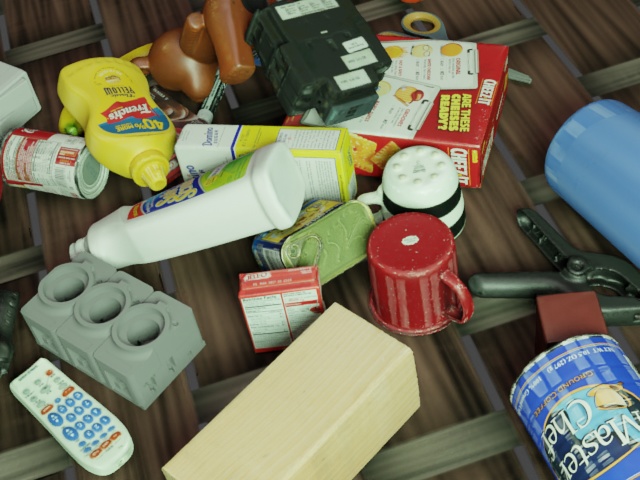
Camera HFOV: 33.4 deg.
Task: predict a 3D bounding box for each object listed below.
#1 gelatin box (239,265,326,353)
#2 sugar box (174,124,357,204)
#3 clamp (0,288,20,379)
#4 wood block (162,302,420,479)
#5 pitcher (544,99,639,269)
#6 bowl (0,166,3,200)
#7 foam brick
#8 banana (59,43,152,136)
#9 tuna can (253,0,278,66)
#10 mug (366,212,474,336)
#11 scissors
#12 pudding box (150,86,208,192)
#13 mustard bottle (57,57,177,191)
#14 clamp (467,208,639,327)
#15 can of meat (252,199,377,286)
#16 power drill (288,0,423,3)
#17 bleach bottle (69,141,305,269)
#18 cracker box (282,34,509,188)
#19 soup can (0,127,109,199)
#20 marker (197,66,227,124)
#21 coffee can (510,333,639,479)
[{"bbox_3d":[-0.032,0.064,0.979,0.073,0.089,0.030,-7,47,4],"label":"gelatin box"},{"bbox_3d":[-0.054,-0.073,1.107,0.176,0.093,0.048,5,47,15],"label":"sugar box"},{"bbox_3d":[-0.305,0.118,0.983,0.036,0.165,0.210,14,22,-17],"label":"clamp"},{"bbox_3d":[-0.018,0.163,0.887,0.091,0.090,0.205,30,60,32],"label":"wood block"},{"bbox_3d":[0.329,-0.029,0.982,0.145,0.149,0.243,-39,48,-3],"label":"pitcher"},{"bbox_3d":[-0.395,-0.057,1.153,0.162,0.055,0.162,-7,78,32],"label":"bowl"},{"bbox_3d":[0.215,0.089,0.917,0.053,0.078,0.051,-7,46,5],"label":"foam brick"},{"bbox_3d":[-0.253,-0.175,1.271,0.070,0.037,0.197,6,45,35],"label":"banana"},{"bbox_3d":[-0.073,-0.253,1.282,0.033,0.086,0.086,9,29,-44],"label":"tuna can"},{"bbox_3d":[0.095,0.035,0.987,0.093,0.081,0.117,-36,51,-21],"label":"mug"},{"bbox_3d":[0.164,-0.231,1.261,0.202,0.016,0.096,12,52,21],"label":"scissors"},{"bbox_3d":[-0.185,-0.115,1.207,0.090,0.039,0.114,-38,52,-22],"label":"pudding box"},{"bbox_3d":[-0.208,-0.120,1.146,0.096,0.058,0.192,-7,47,-32],"label":"mustard bottle"},{"bbox_3d":[0.225,0.040,0.986,0.172,0.039,0.120,29,60,31],"label":"clamp"},{"bbox_3d":[-0.007,0.001,1.032,0.102,0.057,0.084,-32,18,-20],"label":"can of meat"},{"bbox_3d":[0.030,-0.298,1.320,0.187,0.057,0.184,-23,48,-10],"label":"power drill"},{"bbox_3d":[-0.141,-0.018,1.057,0.251,0.068,0.102,-19,23,20],"label":"bleach bottle"},{"bbox_3d":[0.085,-0.144,1.160,0.214,0.072,0.164,8,51,17],"label":"cracker box"},{"bbox_3d":[-0.294,-0.085,1.180,0.102,0.068,0.068,10,51,19],"label":"soup can"},{"bbox_3d":[-0.123,-0.178,1.266,0.020,0.020,0.121,4,49,14],"label":"marker"},{"bbox_3d":[0.226,0.158,0.834,0.102,0.103,0.140,-20,47,-8],"label":"coffee can"}]
